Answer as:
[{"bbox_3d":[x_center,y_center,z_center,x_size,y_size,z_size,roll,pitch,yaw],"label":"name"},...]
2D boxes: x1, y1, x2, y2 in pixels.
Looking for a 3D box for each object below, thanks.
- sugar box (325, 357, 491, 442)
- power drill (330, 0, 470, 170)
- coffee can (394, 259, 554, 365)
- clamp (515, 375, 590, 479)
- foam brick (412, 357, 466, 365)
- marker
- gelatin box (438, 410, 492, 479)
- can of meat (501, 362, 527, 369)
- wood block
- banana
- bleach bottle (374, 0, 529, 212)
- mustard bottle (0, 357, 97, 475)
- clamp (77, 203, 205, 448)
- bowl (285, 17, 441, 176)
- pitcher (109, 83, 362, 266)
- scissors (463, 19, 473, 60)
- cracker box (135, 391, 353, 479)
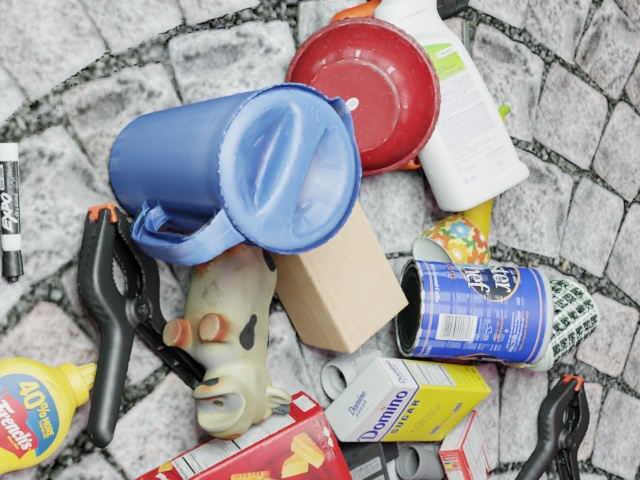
[{"bbox_3d":[0.095,0.172,1.132,0.175,0.048,0.093,8,129,-49],"label":"sugar box"},{"bbox_3d":[0.108,-0.181,1.161,0.184,0.057,0.187,-23,103,-28],"label":"power drill"},{"bbox_3d":[0.158,0.075,1.113,0.140,0.103,0.103,4,90,-10],"label":"coffee can"},{"bbox_3d":[0.290,0.252,1.325,0.120,0.039,0.171,11,82,-41],"label":"clamp"},{"bbox_3d":[0.132,0.098,1.196,0.051,0.053,0.078,10,88,-35],"label":"foam brick"},{"bbox_3d":[-0.270,-0.023,0.928,0.020,0.020,0.121,-5,96,-35],"label":"marker"},{"bbox_3d":[0.167,0.248,1.221,0.073,0.030,0.089,71,25,-17],"label":"gelatin box"},{"bbox_3d":[0.202,0.090,1.225,0.057,0.084,0.102,16,83,-35],"label":"can of meat"},{"bbox_3d":[-0.008,0.001,1.070,0.090,0.090,0.206,-38,113,-27],"label":"wood block"},{"bbox_3d":[0.185,-0.055,1.206,0.069,0.037,0.198,-4,108,-50],"label":"banana"},{"bbox_3d":[0.126,-0.161,1.100,0.102,0.068,0.251,-28,103,-20],"label":"bleach bottle"},{"bbox_3d":[-0.273,0.155,0.912,0.191,0.058,0.096,-27,106,-31],"label":"mustard bottle"},{"bbox_3d":[-0.177,0.073,0.963,0.164,0.036,0.210,-35,111,-57],"label":"clamp"},{"bbox_3d":[0.036,-0.136,1.052,0.055,0.162,0.162,-54,131,-69],"label":"bowl"},{"bbox_3d":[-0.093,-0.054,0.912,0.149,0.243,0.145,2,92,-35],"label":"pitcher"},{"bbox_3d":[0.193,-0.150,1.246,0.096,0.016,0.202,4,91,-37],"label":"scissors"},{"bbox_3d":[-0.068,0.270,1.029,0.213,0.072,0.164,-26,107,-17],"label":"cracker box"}]
